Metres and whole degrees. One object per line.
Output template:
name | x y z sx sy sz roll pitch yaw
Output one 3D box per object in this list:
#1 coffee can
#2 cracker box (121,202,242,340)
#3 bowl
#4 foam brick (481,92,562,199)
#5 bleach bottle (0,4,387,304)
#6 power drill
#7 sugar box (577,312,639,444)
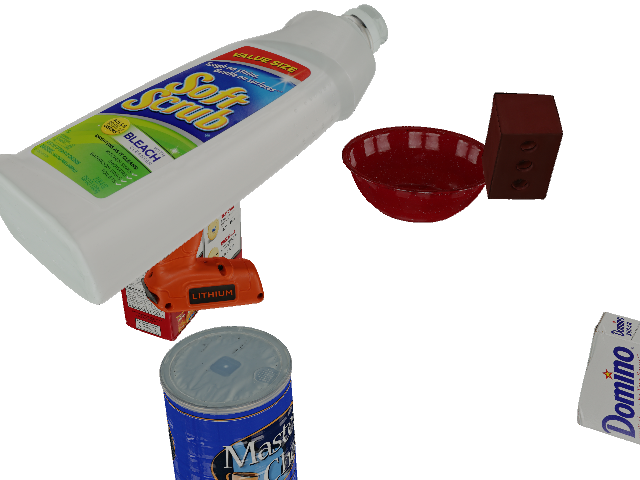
coffee can | -0.071 0.155 0.860 0.103 0.140 0.103 -2 32 1
cracker box | -0.153 -0.027 1.143 0.072 0.214 0.164 14 38 20
bowl | 0.101 -0.063 1.109 0.162 0.055 0.162 2 29 -1
foam brick | 0.171 -0.080 0.911 0.053 0.051 0.078 1 -43 -1
bleach bottle | -0.062 -0.070 0.625 0.250 0.068 0.103 -38 53 -25
power drill | -0.086 -0.037 0.923 0.184 0.188 0.057 -5 20 -18
sugar box | 0.297 0.127 0.841 0.176 0.093 0.048 14 27 21
